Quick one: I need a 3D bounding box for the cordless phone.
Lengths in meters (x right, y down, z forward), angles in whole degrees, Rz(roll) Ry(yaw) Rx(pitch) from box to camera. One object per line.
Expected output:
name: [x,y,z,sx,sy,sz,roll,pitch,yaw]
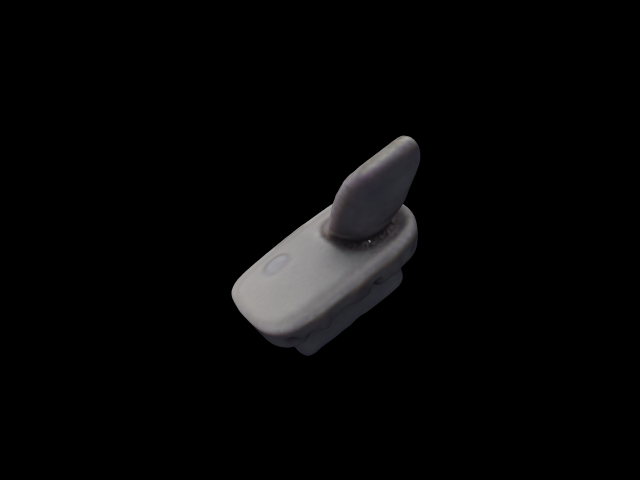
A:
cordless phone: [0.004,0.001,0.400,0.148,0.185,0.094,-41,74,-14]
